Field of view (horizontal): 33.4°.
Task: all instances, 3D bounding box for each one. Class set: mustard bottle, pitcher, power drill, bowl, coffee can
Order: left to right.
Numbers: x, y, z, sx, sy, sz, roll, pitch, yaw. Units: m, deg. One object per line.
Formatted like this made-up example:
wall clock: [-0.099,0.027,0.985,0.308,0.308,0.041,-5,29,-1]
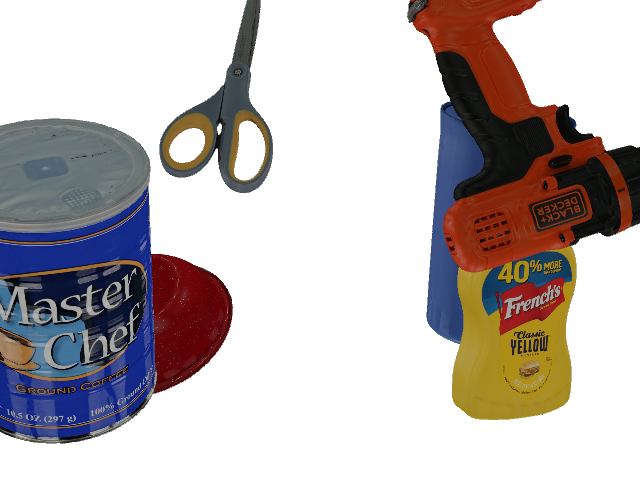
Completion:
coffee can: [-0.140,0.021,0.564,0.103,0.140,0.103,3,34,-2]
bowl: [-0.165,0.064,0.983,0.162,0.162,0.055,0,-43,19]
pitcher: [0.174,-0.014,1.081,0.148,0.243,0.145,-13,27,-41]
mustard bottle: [0.155,0.042,0.842,0.096,0.192,0.058,-4,15,-17]
power drill: [0.146,-0.090,0.668,0.184,0.187,0.057,-18,-1,-5]

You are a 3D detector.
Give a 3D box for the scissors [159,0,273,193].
scissors: [-0.084,-0.122,0.847,0.096,0.202,0.016,-8,-30,-3]
